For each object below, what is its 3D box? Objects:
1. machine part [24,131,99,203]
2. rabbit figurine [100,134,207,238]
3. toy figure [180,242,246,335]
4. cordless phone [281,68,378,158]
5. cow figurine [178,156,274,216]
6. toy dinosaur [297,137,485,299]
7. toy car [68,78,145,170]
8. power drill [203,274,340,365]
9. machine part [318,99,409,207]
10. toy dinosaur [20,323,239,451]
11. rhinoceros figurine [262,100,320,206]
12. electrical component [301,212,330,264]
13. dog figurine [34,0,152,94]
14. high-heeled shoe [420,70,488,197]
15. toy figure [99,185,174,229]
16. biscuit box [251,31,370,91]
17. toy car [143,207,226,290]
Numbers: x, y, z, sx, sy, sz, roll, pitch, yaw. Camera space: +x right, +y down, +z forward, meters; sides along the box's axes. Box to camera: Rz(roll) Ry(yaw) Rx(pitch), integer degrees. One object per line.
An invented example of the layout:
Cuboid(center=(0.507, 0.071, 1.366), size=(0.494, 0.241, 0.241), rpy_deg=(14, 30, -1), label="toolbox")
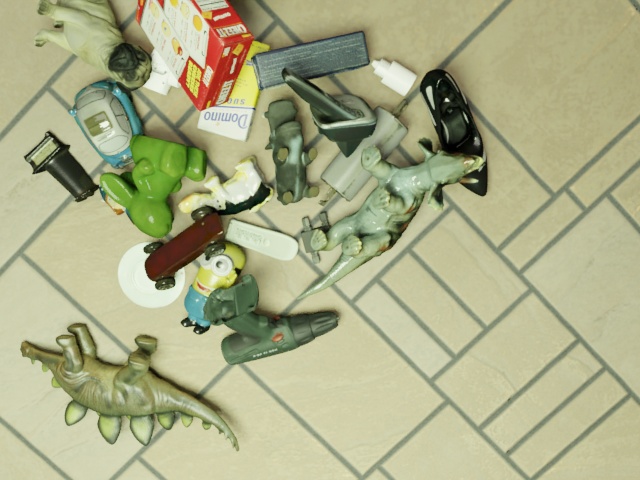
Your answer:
Cuboid(center=(-0.480, -0.129, 1.004), size=(0.139, 0.039, 0.084), rpy_deg=(44, 88, -4), label="machine part")
Cuboid(center=(-0.294, -0.091, 0.927), size=(0.159, 0.121, 0.170), rpy_deg=(13, 95, 7), label="rabbit figurine")
Cuboid(center=(-0.204, 0.087, 1.017), size=(0.082, 0.089, 0.180), rpy_deg=(22, 106, -3), label="toy figure")
Cuboid(center=(0.001, -0.238, 0.919), size=(0.184, 0.147, 0.088), rpy_deg=(31, 112, -28), label="cordless phone")
Cuboid(center=(-0.175, -0.077, 1.001), size=(0.167, 0.068, 0.098), rpy_deg=(-30, 104, 5), label="cow figurine")
Cuboid(center=(0.115, -0.040, 0.972), size=(0.404, 0.192, 0.131), rpy_deg=(-51, 52, 32), label="toy dinosaur")
Cuboid(center=(-0.384, -0.208, 0.960), size=(0.109, 0.103, 0.161), rpy_deg=(-23, 96, 4), label="toy car")
Cuboid(center=(-0.099, 0.145, 0.988), size=(0.232, 0.207, 0.086), rpy_deg=(-23, 56, 11), label="power drill")
Cuboid(center=(0.080, -0.156, 0.984), size=(0.079, 0.079, 0.243), rpy_deg=(38, 97, -6), label="machine part")
Cuboid(center=(-0.370, 0.288, 1.038), size=(0.472, 0.105, 0.198), rpy_deg=(15, 106, 6), label="toy dinosaur")
Cuboid(center=(-0.055, -0.156, 0.972), size=(0.073, 0.112, 0.190), rpy_deg=(-13, 111, -16), label="rhinoceros figurine")
Cuboid(center=(-0.002, -0.003, 1.034), size=(0.063, 0.021, 0.094), rpy_deg=(-14, 98, 1), label="electrical component")
Cuboid(center=(-0.368, -0.360, 0.936), size=(0.190, 0.121, 0.172), rpy_deg=(26, 66, -17), label="dog figurine")
Cuboid(center=(0.251, -0.184, 0.947), size=(0.086, 0.145, 0.248), rpy_deg=(-32, 96, 5), label="high-heeled shoe")
Cuboid(center=(-0.349, -0.065, 1.005), size=(0.154, 0.058, 0.064), rpy_deg=(31, 71, -3), label="toy figure")
Cuboid(center=(-0.015, -0.313, 0.944), size=(0.203, 0.059, 0.062), rpy_deg=(-16, 106, -11), label="biscuit box")
Cuboid(center=(-0.243, 0.016, 0.973), size=(0.202, 0.053, 0.089), rpy_deg=(-32, 69, 25), label="toy car")
